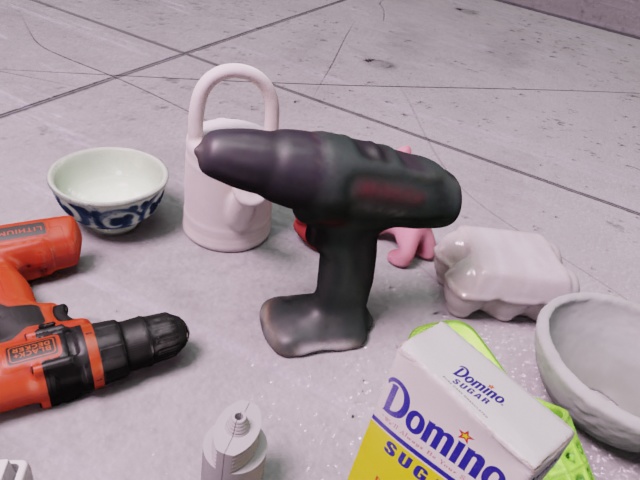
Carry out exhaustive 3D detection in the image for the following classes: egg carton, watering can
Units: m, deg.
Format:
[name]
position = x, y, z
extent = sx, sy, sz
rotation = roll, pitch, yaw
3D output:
[egg carton]
position = 0.200, 0.038, 0.623
extent = 0.150, 0.069, 0.107
rotation = 5, 36, -9
[watering can]
position = -0.089, -0.088, 0.608
extent = 0.101, 0.194, 0.172
rotation = -20, 46, -36

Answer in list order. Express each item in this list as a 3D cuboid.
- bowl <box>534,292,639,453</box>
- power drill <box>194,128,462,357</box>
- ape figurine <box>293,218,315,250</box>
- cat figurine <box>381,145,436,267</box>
[bowl]
position = 0.264, 0.127, 0.513
extent = 0.167, 0.075, 0.167
rotation = 8, 35, -5
[power drill]
position = 0.005, 0.002, 0.498
extent = 0.230, 0.208, 0.075
rotation = -5, 38, -21
[ape figurine]
position = 0.010, -0.036, 0.653
extent = 0.078, 0.092, 0.076
rotation = -4, 38, -21
[cat figurine]
position = 0.090, -0.050, 0.672
extent = 0.067, 0.118, 0.127
rotation = -18, 45, -35
